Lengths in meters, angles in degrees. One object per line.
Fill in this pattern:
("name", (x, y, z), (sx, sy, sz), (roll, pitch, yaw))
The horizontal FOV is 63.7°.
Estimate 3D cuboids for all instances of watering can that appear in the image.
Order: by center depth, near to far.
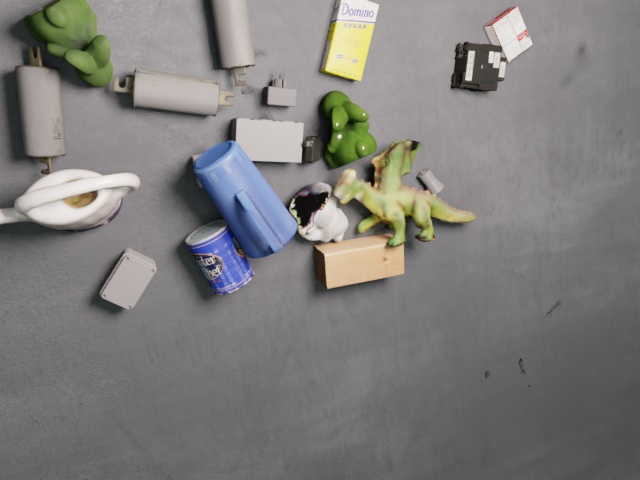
("watering can", (-0.511, -0.063, 0.972), (0.349, 0.223, 0.104), (-17, 89, -12))

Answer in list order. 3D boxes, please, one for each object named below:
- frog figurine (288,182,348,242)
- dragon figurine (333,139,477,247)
("frog figurine", (0.004, -0.062, 1.233), (0.158, 0.123, 0.138), (21, 88, -59))
("dragon figurine", (0.214, -0.123, 1.251), (0.412, 0.124, 0.238), (-12, 114, -21))
